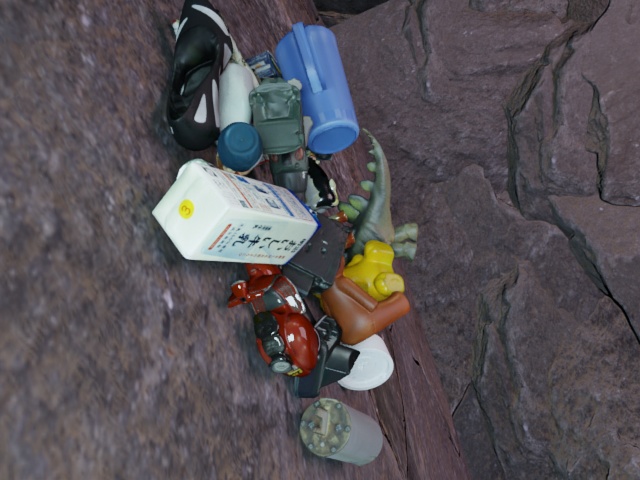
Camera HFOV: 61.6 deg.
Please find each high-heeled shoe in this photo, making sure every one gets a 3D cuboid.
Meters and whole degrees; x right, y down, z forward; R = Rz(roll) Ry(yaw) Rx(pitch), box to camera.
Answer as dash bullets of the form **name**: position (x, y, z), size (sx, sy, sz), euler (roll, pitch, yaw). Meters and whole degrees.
- **high-heeled shoe**: position (-0.170, -0.230, 0.688), size (0.145, 0.086, 0.248), euler (10, 67, -76)

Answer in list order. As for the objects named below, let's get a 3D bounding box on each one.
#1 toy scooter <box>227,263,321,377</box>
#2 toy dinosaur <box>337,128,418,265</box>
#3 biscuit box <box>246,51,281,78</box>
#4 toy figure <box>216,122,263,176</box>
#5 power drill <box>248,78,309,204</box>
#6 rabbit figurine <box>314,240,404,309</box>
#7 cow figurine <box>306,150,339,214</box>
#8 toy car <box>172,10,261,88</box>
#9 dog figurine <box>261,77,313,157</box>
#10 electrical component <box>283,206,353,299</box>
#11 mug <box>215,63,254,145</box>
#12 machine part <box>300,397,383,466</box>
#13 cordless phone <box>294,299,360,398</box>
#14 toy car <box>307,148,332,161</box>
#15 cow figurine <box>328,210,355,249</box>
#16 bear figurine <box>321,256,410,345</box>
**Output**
- **toy scooter**: position (-0.063, 0.093, 0.675), size (0.184, 0.075, 0.135), euler (68, 13, 5)
- **toy dinosaur**: position (0.111, 0.002, 1.167), size (0.105, 0.199, 0.470), euler (-71, 172, -70)
- **biscuit box**: position (-0.100, -0.339, 1.199), size (0.202, 0.063, 0.059), euler (26, 47, -71)
- **toy figure**: position (-0.110, -0.109, 0.701), size (0.058, 0.064, 0.154), euler (53, -13, -4)
- **power drill**: position (-0.053, -0.144, 0.838), size (0.207, 0.086, 0.232), euler (30, 55, -81)
- **rabbit figurine**: position (0.049, 0.077, 1.028), size (0.173, 0.162, 0.122), euler (2, 61, -29)
- **cow figurine**: position (-0.021, -0.132, 1.136), size (0.068, 0.098, 0.167), euler (26, 45, -63)
- **toy car**: position (-0.154, -0.279, 0.853), size (0.201, 0.074, 0.056), euler (55, 20, -50)
- **dog figurine**: position (-0.083, -0.231, 1.042), size (0.191, 0.121, 0.172), euler (-117, -152, -75)
- **electrical component**: position (-0.026, 0.019, 0.798), size (0.058, 0.115, 0.134), euler (-49, -162, 61)
- **mug**: position (-0.140, -0.189, 0.803), size (0.109, 0.081, 0.107), euler (123, -36, -64)
- **machine part**: position (0.036, 0.284, 0.789), size (0.243, 0.079, 0.079), euler (52, 22, -57)
- **cordless phone**: position (-0.027, 0.129, 0.807), size (0.184, 0.089, 0.146), euler (59, 14, 3)
- **toy car**: position (-0.038, -0.236, 1.204), size (0.161, 0.103, 0.109), euler (42, 34, -54)
- **cow figurine**: position (-0.002, -0.003, 1.016), size (0.195, 0.127, 0.085), euler (99, -31, -87)
- **bear figurine**: position (0.038, 0.075, 0.909), size (0.132, 0.120, 0.196), euler (-21, 76, -46)
